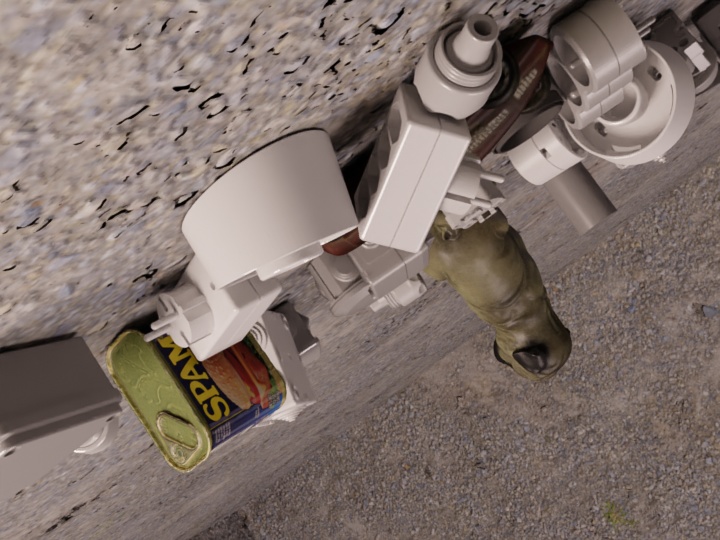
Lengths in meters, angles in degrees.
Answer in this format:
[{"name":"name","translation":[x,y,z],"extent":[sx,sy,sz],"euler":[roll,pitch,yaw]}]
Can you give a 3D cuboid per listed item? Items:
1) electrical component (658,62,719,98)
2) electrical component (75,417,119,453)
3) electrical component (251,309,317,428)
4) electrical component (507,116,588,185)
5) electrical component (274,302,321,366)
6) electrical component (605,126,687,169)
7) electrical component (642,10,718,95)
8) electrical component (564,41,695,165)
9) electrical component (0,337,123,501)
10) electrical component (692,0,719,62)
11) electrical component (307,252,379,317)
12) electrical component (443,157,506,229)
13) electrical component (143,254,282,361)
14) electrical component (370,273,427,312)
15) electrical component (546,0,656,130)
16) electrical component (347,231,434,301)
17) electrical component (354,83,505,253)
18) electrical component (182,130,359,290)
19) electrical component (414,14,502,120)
[{"name":"electrical component","translation":[0.278,-0.167,0.976],"extent":[0.099,0.064,0.099],"euler":[-33,170,-6]},{"name":"electrical component","translation":[-0.204,0.112,0.788],"extent":[0.043,0.043,0.062],"euler":[-34,169,-2]},{"name":"electrical component","translation":[-0.079,0.080,0.890],"extent":[0.048,0.099,0.100],"euler":[-23,171,7]},{"name":"electrical component","translation":[0.157,-0.105,0.912],"extent":[0.047,0.055,0.055],"euler":[-37,171,34]},{"name":"electrical component","translation":[-0.086,0.077,0.993],"extent":[0.100,0.048,0.099],"euler":[-33,170,-8]},{"name":"electrical component","translation":[0.228,-0.129,0.902],"extent":[0.062,0.096,0.061],"euler":[-38,171,22]},{"name":"electrical component","translation":[0.263,-0.175,0.884],"extent":[0.048,0.066,0.055],"euler":[-39,136,22]},{"name":"electrical component","translation":[0.207,-0.131,0.833],"extent":[0.099,0.099,0.064],"euler":[-40,163,28]},{"name":"electrical component","translation":[-0.215,0.095,0.630],"extent":[0.109,0.056,0.109],"euler":[-38,170,21]},{"name":"electrical component","translation":[0.375,-0.232,0.995],"extent":[0.105,0.060,0.186],"euler":[-38,170,19]},{"name":"electrical component","translation":[0.000,0.000,0.901],"extent":[0.080,0.051,0.080],"euler":[-33,170,-7]},{"name":"electrical component","translation":[0.072,-0.064,0.795],"extent":[0.042,0.063,0.081],"euler":[-36,170,21]},{"name":"electrical component","translation":[-0.104,0.025,0.686],"extent":[0.076,0.047,0.083],"euler":[-28,168,-35]},{"name":"electrical component","translation":[0.037,0.021,1.146],"extent":[0.062,0.043,0.043],"euler":[-34,170,8]},{"name":"electrical component","translation":[0.171,-0.150,0.741],"extent":[0.074,0.052,0.138],"euler":[-34,170,-1]},{"name":"electrical component","translation":[0.017,-0.023,0.812],"extent":[0.061,0.061,0.096],"euler":[-34,170,-2]},{"name":"electrical component","translation":[0.046,-0.054,0.629],"extent":[0.076,0.047,0.083],"euler":[13,125,-15]},{"name":"electrical component","translation":[-0.051,-0.031,0.616],"extent":[0.099,0.064,0.099],"euler":[-25,180,0]},{"name":"electrical component","translation":[0.055,-0.111,0.572],"extent":[0.043,0.043,0.062],"euler":[-30,168,-23]}]
